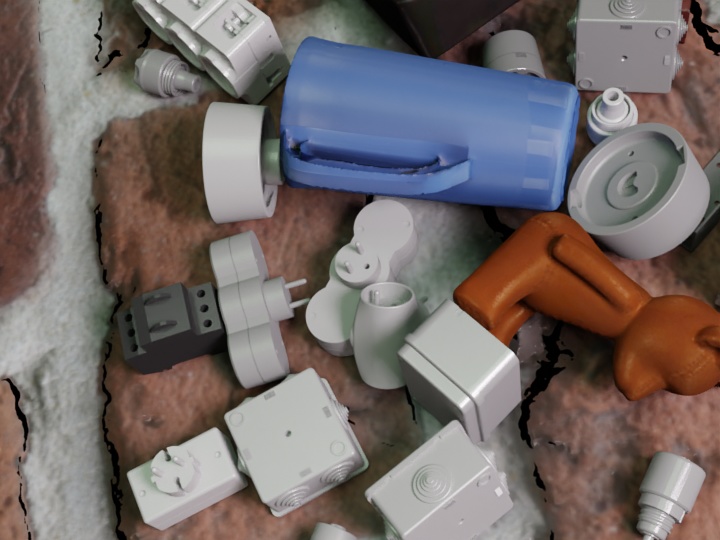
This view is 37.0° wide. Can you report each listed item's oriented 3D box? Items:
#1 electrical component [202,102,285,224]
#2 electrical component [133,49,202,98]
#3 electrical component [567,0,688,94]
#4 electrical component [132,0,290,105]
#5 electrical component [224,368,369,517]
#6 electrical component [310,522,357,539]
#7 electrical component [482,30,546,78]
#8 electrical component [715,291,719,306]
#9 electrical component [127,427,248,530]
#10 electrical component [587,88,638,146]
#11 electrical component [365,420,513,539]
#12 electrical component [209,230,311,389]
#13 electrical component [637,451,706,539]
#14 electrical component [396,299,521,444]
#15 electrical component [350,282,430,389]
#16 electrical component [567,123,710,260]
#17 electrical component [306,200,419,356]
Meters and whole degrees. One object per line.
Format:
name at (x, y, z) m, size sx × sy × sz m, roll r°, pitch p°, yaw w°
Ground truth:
electrical component at (-0.098, -0.095, 0.955) m, size 0.060 × 0.108 × 0.108 m, roll -1°, pitch 67°, yaw 5°
electrical component at (-0.185, -0.188, 1.045) m, size 0.062 × 0.043 × 0.043 m, roll 19°, pitch 72°, yaw 17°
electrical component at (0.231, -0.199, 0.933) m, size 0.100 × 0.099 × 0.048 m, roll 5°, pitch 55°, yaw 14°
electrical component at (-0.146, -0.232, 1.030) m, size 0.150 × 0.089 × 0.061 m, roll 40°, pitch 80°, yaw 24°
electrical component at (-0.053, 0.138, 0.874) m, size 0.100 × 0.048 × 0.099 m, roll -29°, pitch 64°, yaw -1°
electrical component at (-0.028, 0.230, 0.835) m, size 0.044 × 0.044 × 0.065 m, roll 16°, pitch 67°, yaw 18°
electrical component at (0.137, -0.182, 0.970) m, size 0.055 × 0.055 × 0.047 m, roll -9°, pitch 62°, yaw 8°
electrical component at (0.330, -0.019, 0.829) m, size 0.056 × 0.108 × 0.108 m, roll 29°, pitch 76°, yaw 18°
electrical component at (-0.145, 0.165, 0.867) m, size 0.083 × 0.075 × 0.047 m, roll -27°, pitch 64°, yaw -1°
electrical component at (0.217, -0.133, 0.927) m, size 0.043 × 0.062 × 0.043 m, roll -4°, pitch 66°, yaw 10°
electrical component at (0.063, 0.173, 0.809) m, size 0.100 × 0.099 × 0.048 m, roll -38°, pitch 52°, yaw -6°
electrical component at (-0.079, 0.028, 0.925) m, size 0.074 × 0.052 × 0.138 m, roll -17°, pitch 65°, yaw 4°
electrical component at (0.228, 0.173, 0.805) m, size 0.040 × 0.040 × 0.078 m, roll 23°, pitch 74°, yaw 20°
electrical component at (0.078, 0.083, 0.835) m, size 0.057 × 0.113 × 0.078 m, roll -44°, pitch 66°, yaw -12°
electrical component at (0.033, 0.046, 0.887) m, size 0.044 × 0.077 × 0.079 m, roll 19°, pitch 33°, yaw 32°
electrical component at (0.232, -0.059, 0.880) m, size 0.108 × 0.060 × 0.108 m, roll -29°, pitch 42°, yaw 29°
electrical component at (0.000, 0.000, 0.908) m, size 0.052 × 0.073 × 0.138 m, roll 23°, pitch 74°, yaw 20°
